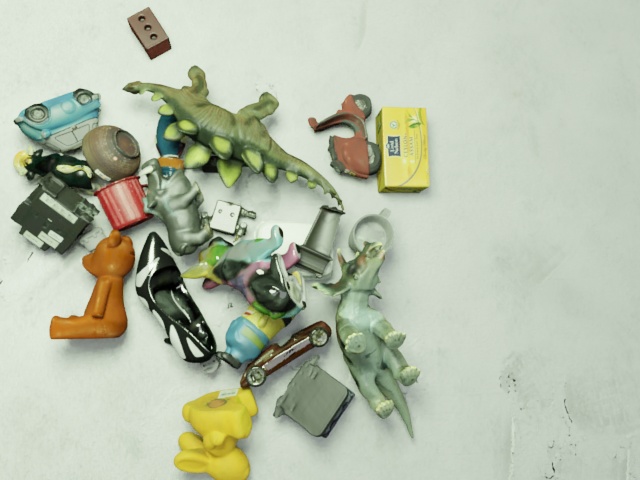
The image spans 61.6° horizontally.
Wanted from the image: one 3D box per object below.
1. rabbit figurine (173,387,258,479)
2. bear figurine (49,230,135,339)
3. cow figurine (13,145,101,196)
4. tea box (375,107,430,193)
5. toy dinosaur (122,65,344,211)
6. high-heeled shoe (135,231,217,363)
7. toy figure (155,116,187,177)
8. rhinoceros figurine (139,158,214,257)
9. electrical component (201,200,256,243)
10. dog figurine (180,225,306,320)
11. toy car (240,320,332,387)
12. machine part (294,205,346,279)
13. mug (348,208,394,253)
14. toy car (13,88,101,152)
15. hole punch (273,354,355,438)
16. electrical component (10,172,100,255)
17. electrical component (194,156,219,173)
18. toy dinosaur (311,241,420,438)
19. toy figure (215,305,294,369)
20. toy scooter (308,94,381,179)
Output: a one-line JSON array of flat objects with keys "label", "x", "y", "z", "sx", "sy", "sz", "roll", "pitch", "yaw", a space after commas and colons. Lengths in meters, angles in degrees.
[{"label": "rabbit figurine", "x": -0.185, "y": 0.375, "z": 0.987, "sx": 0.162, "sy": 0.122, "sz": 0.173, "roll": -13, "pitch": 104, "yaw": -6}, {"label": "bear figurine", "x": -0.409, "y": 0.082, "z": 0.984, "sx": 0.132, "sy": 0.120, "sz": 0.195, "roll": -1, "pitch": 85, "yaw": -5}, {"label": "cow figurine", "x": -0.503, "y": -0.133, "z": 1.012, "sx": 0.167, "sy": 0.098, "sz": 0.068, "roll": 11, "pitch": 88, "yaw": -6}, {"label": "tea box", "x": 0.170, "y": -0.186, "z": 1.120, "sx": 0.098, "sy": 0.068, "sz": 0.169, "roll": -2, "pitch": 84, "yaw": -8}, {"label": "toy dinosaur", "x": -0.156, "y": -0.193, "z": 1.022, "sx": 0.471, "sy": 0.105, "sz": 0.198, "roll": 21, "pitch": 53, "yaw": -4}, {"label": "high-heeled shoe", "x": -0.261, "y": 0.105, "z": 0.990, "sx": 0.086, "sy": 0.145, "sz": 0.248, "roll": -18, "pitch": 102, "yaw": -50}, {"label": "toy figure", "x": -0.295, "y": -0.170, "z": 1.063, "sx": 0.058, "sy": 0.064, "sz": 0.154, "roll": 4, "pitch": 87, "yaw": -46}, {"label": "rhinoceros figurine", "x": -0.270, "y": -0.064, "z": 1.000, "sx": 0.112, "sy": 0.073, "sz": 0.190, "roll": -23, "pitch": 88, "yaw": -6}, {"label": "electrical component", "x": -0.186, "y": -0.038, "z": 1.067, "sx": 0.102, "sy": 0.045, "sz": 0.078, "roll": 22, "pitch": 82, "yaw": -4}, {"label": "dog figurine", "x": -0.143, "y": 0.070, "z": 0.977, "sx": 0.219, "sy": 0.108, "sz": 0.191, "roll": -18, "pitch": 63, "yaw": 20}, {"label": "toy car", "x": -0.068, "y": 0.217, "z": 1.030, "sx": 0.202, "sy": 0.089, "sz": 0.053, "roll": -29, "pitch": 91, "yaw": -9}, {"label": "machine part", "x": -0.002, "y": -0.003, "z": 1.028, "sx": 0.084, "sy": 0.039, "sz": 0.139, "roll": 26, "pitch": 82, "yaw": 2}, {"label": "mug", "x": 0.099, "y": -0.013, "z": 1.070, "sx": 0.081, "sy": 0.107, "sz": 0.109, "roll": 28, "pitch": 76, "yaw": -4}, {"label": "toy car", "x": -0.488, "y": -0.222, "z": 1.031, "sx": 0.162, "sy": 0.109, "sz": 0.102, "roll": -27, "pitch": 110, "yaw": -21}, {"label": "hole punch", "x": -0.005, "y": 0.308, "z": 1.038, "sx": 0.116, "sy": 0.092, "sz": 0.142, "roll": 32, "pitch": 82, "yaw": 27}, {"label": "electrical component", "x": -0.493, "y": -0.041, "z": 0.991, "sx": 0.134, "sy": 0.058, "sz": 0.114, "roll": -38, "pitch": 110, "yaw": 25}, {"label": "electrical component", "x": -0.213, "y": -0.151, "z": 1.067, "sx": 0.094, "sy": 0.063, "sz": 0.021, "roll": 1, "pitch": 83, "yaw": -8}, {"label": "toy dinosaur", "x": 0.088, "y": 0.195, "z": 1.018, "sx": 0.131, "sy": 0.192, "sz": 0.404, "roll": -20, "pitch": 122, "yaw": -10}, {"label": "toy figure", "x": -0.118, "y": 0.166, "z": 1.029, "sx": 0.180, "sy": 0.082, "sz": 0.089, "roll": -53, "pitch": 135, "yaw": -19}, {"label": "toy scooter", "x": 0.048, "y": -0.210, "z": 1.104, "sx": 0.135, "sy": 0.075, "sz": 0.184, "roll": -7, "pitch": 81, "yaw": -9}]
